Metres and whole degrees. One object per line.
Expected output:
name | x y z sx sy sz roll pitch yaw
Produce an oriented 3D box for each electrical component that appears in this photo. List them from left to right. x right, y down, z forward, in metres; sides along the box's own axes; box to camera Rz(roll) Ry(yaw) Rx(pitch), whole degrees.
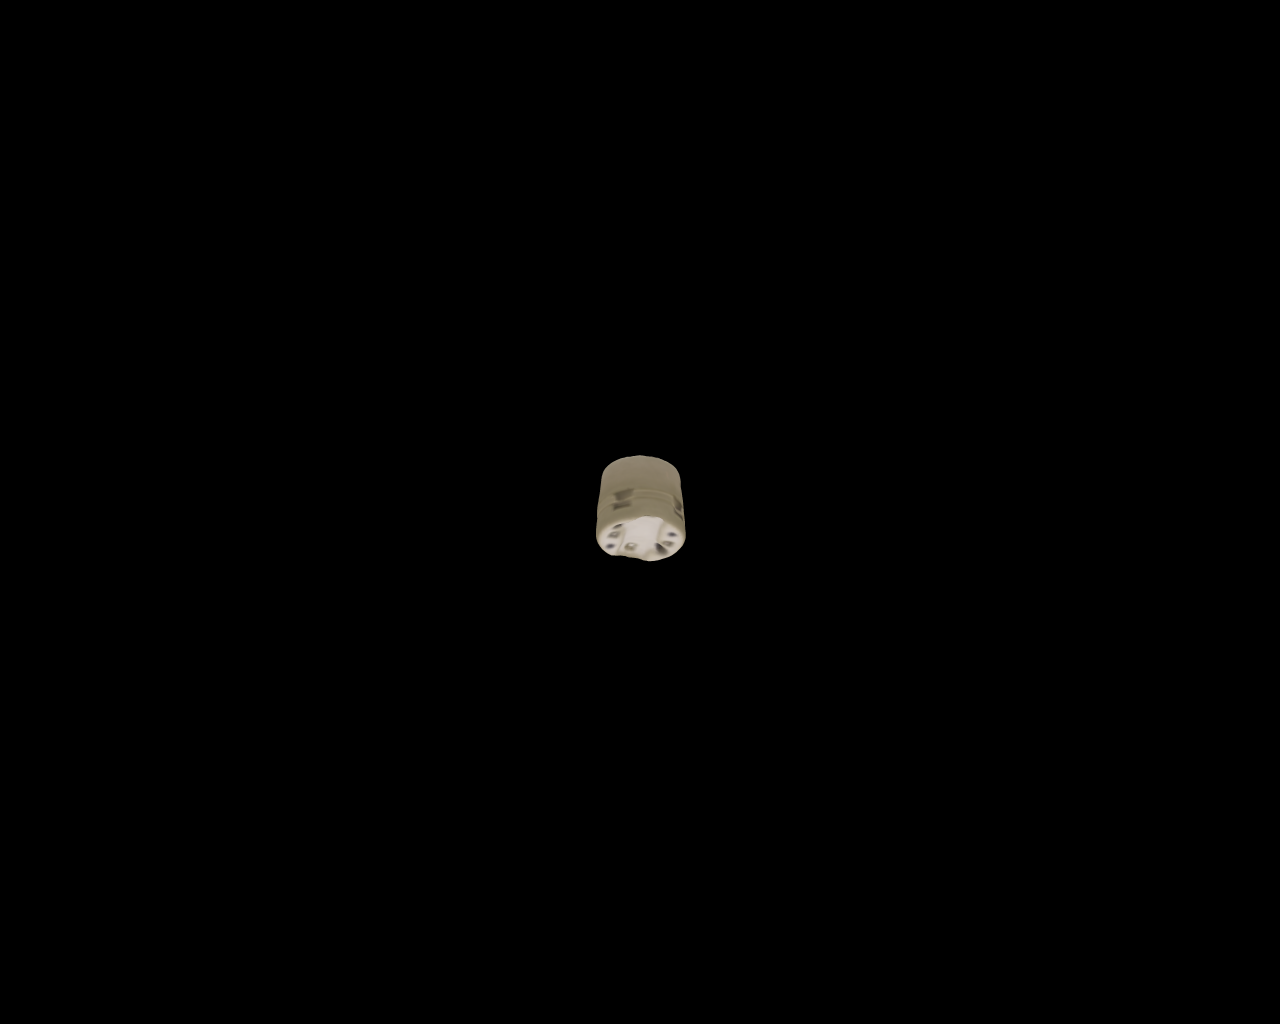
electrical component | 0.001 -0.003 0.650 0.055 0.047 0.055 0 -31 0
